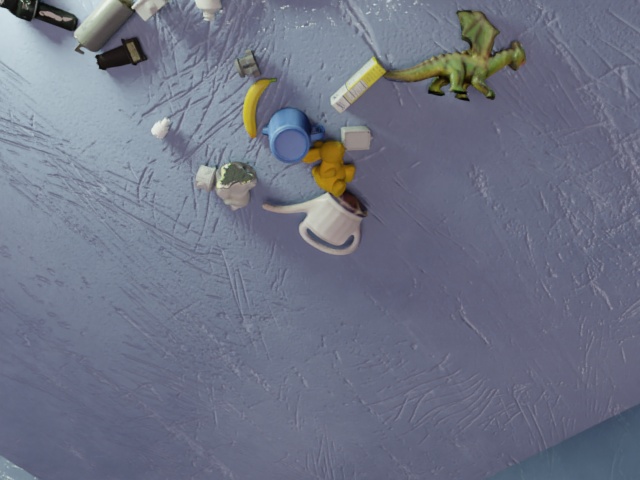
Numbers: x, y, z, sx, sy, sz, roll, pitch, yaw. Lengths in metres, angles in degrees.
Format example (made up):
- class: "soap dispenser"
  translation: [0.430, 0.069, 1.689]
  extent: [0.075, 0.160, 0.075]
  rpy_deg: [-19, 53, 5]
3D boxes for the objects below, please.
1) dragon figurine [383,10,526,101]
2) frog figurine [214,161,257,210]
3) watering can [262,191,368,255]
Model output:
- class: "dragon figurine"
  translation: [0.402, -0.533, 1.476]
  extent: [0.410, 0.123, 0.241]
  rpy_deg: [11, 99, -9]
- class: "frog figurine"
  translation: [-0.263, -0.172, 1.635]
  extent: [0.138, 0.156, 0.124]
  rpy_deg: [-31, 70, -11]
- class: "watering can"
  translation: [0.005, -0.084, 1.669]
  extent: [0.345, 0.106, 0.221]
  rpy_deg: [33, 111, -17]
